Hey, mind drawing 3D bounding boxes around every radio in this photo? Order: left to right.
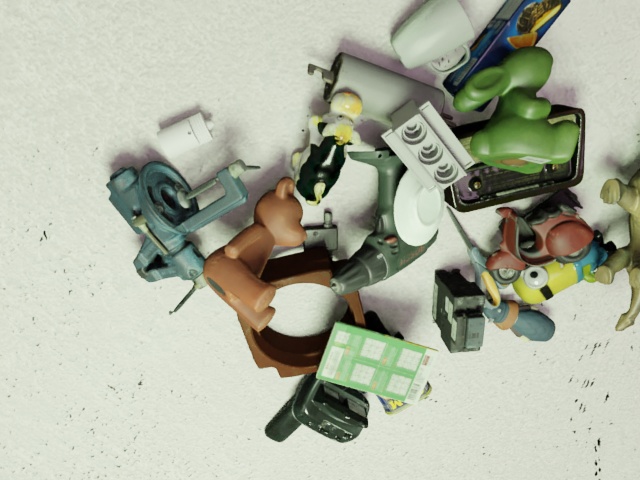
[{"bbox_3d":[0.304,-0.131,0.870,0.230,0.073,0.131,-13,111,-1],"label":"radio"}]

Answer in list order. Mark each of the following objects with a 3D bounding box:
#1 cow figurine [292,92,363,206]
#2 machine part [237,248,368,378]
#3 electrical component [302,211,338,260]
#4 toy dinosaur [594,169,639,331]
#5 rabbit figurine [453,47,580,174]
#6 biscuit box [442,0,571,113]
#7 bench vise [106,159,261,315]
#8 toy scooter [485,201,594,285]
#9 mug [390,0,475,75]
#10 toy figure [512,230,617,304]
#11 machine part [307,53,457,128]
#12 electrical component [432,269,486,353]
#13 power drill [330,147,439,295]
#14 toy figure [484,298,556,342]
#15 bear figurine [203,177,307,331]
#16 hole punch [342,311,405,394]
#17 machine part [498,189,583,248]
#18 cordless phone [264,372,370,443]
[{"bbox_3d":[0.011,-0.130,0.785,0.068,0.098,0.167,13,139,-17],"label":"cow figurine"},{"bbox_3d":[-0.029,0.123,0.905,0.202,0.087,0.200,-13,118,4],"label":"machine part"},{"bbox_3d":[-0.002,-0.003,0.904,0.063,0.021,0.093,-2,112,-8],"label":"electrical component"},{"bbox_3d":[0.564,-0.068,0.896,0.198,0.105,0.470,-2,105,-37],"label":"toy dinosaur"},{"bbox_3d":[0.274,-0.192,0.768,0.159,0.121,0.170,8,85,0],"label":"rabbit figurine"},{"bbox_3d":[0.277,-0.292,0.809,0.063,0.059,0.202,33,104,-19],"label":"biscuit box"},{"bbox_3d":[-0.195,-0.035,0.800,0.241,0.129,0.223,-27,97,21],"label":"bench vise"},{"bbox_3d":[0.356,-0.011,0.892,0.184,0.075,0.135,-22,111,6],"label":"toy scooter"},{"bbox_3d":[0.164,-0.292,0.788,0.107,0.081,0.109,-29,122,15],"label":"mug"},{"bbox_3d":[0.434,0.052,0.962,0.180,0.082,0.089,-24,111,-1],"label":"toy figure"},{"bbox_3d":[0.095,-0.216,0.804,0.243,0.079,0.079,16,109,-13],"label":"machine part"},{"bbox_3d":[0.242,0.128,0.934,0.058,0.134,0.114,-6,115,-6],"label":"electrical component"},{"bbox_3d":[0.095,-0.039,0.830,0.232,0.086,0.207,-17,101,-39],"label":"power drill"},{"bbox_3d":[0.363,0.147,1.001,0.154,0.064,0.057,21,145,-11],"label":"toy figure"},{"bbox_3d":[-0.072,0.014,0.788,0.132,0.120,0.196,38,63,14],"label":"bear figurine"},{"bbox_3d":[0.100,0.208,0.960,0.142,0.116,0.092,-42,119,9],"label":"hole punch"},{"bbox_3d":[0.386,-0.040,0.941,0.139,0.039,0.084,-37,107,9],"label":"machine part"},{"bbox_3d":[-0.008,0.348,1.026,0.146,0.089,0.184,34,114,-20],"label":"cordless phone"}]
